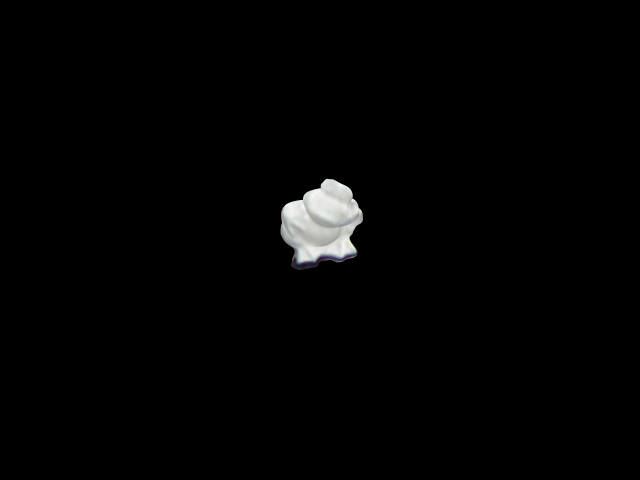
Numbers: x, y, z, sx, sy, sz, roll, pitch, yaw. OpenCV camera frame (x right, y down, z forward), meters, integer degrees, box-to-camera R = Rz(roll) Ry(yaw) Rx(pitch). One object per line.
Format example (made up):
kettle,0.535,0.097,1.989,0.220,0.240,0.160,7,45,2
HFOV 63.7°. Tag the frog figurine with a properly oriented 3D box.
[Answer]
frog figurine,0.003,-0.043,0.850,0.137,0.155,0.126,3,39,4
